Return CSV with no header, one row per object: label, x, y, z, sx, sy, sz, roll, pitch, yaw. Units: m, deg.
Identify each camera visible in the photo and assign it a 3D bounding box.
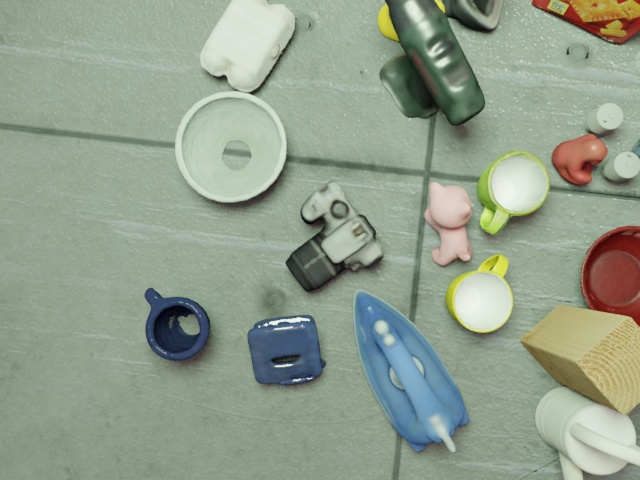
camera,0.008,0.003,0.861,0.137,0.101,0.143,-37,88,-2

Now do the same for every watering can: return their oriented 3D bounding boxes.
watering can,0.386,0.284,0.805,0.101,0.194,0.173,1,87,0

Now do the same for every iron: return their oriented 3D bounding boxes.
iron,0.121,0.187,0.833,0.118,0.141,0.258,-31,88,-1

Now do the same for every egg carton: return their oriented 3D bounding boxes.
egg carton,-0.111,-0.309,0.889,0.107,0.069,0.150,30,88,1

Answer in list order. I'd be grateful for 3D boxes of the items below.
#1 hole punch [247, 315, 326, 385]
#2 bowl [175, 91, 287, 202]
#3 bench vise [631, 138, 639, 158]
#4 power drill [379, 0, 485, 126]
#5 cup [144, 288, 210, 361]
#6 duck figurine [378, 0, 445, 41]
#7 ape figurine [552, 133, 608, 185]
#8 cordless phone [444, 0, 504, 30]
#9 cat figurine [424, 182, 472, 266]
hole punch,-0.049,0.168,0.858,0.108,0.091,0.101,-8,88,0
bowl,-0.131,-0.137,0.879,0.167,0.074,0.167,0,88,0
bench vise,0.563,-0.174,0.812,0.121,0.219,0.207,16,88,1
power drill,0.143,-0.259,0.819,0.075,0.208,0.230,-34,88,-1
cup,-0.213,0.119,0.857,0.092,0.095,0.118,-40,88,-2
duck figurine,0.144,-0.356,0.884,0.104,0.086,0.077,-5,88,0
ape figurine,0.403,-0.129,0.873,0.076,0.092,0.078,29,88,1
cordless phone,0.250,-0.408,0.837,0.094,0.185,0.148,9,88,0
cat figurine,0.199,-0.026,0.855,0.067,0.117,0.128,-14,88,-1
